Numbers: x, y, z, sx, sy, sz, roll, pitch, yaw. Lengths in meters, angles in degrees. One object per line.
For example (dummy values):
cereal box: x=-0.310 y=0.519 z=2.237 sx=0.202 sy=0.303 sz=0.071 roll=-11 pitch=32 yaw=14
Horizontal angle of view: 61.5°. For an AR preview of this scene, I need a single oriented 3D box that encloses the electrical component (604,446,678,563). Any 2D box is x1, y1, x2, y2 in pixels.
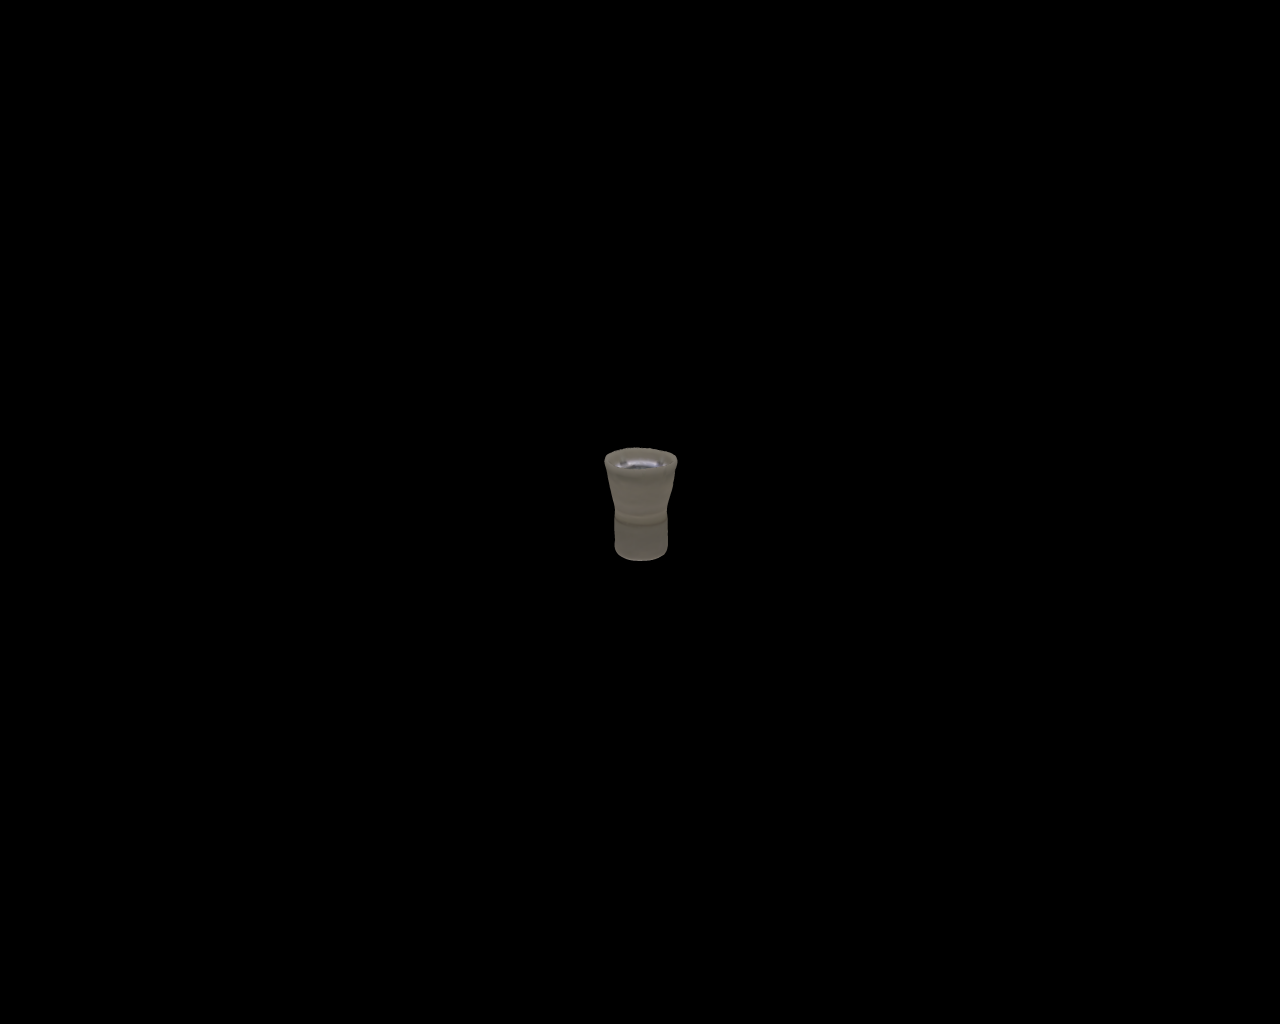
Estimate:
electrical component: x=0.001 y=-0.003 z=0.650 sx=0.044 sy=0.065 sz=0.044 roll=0 pitch=22 yaw=0
